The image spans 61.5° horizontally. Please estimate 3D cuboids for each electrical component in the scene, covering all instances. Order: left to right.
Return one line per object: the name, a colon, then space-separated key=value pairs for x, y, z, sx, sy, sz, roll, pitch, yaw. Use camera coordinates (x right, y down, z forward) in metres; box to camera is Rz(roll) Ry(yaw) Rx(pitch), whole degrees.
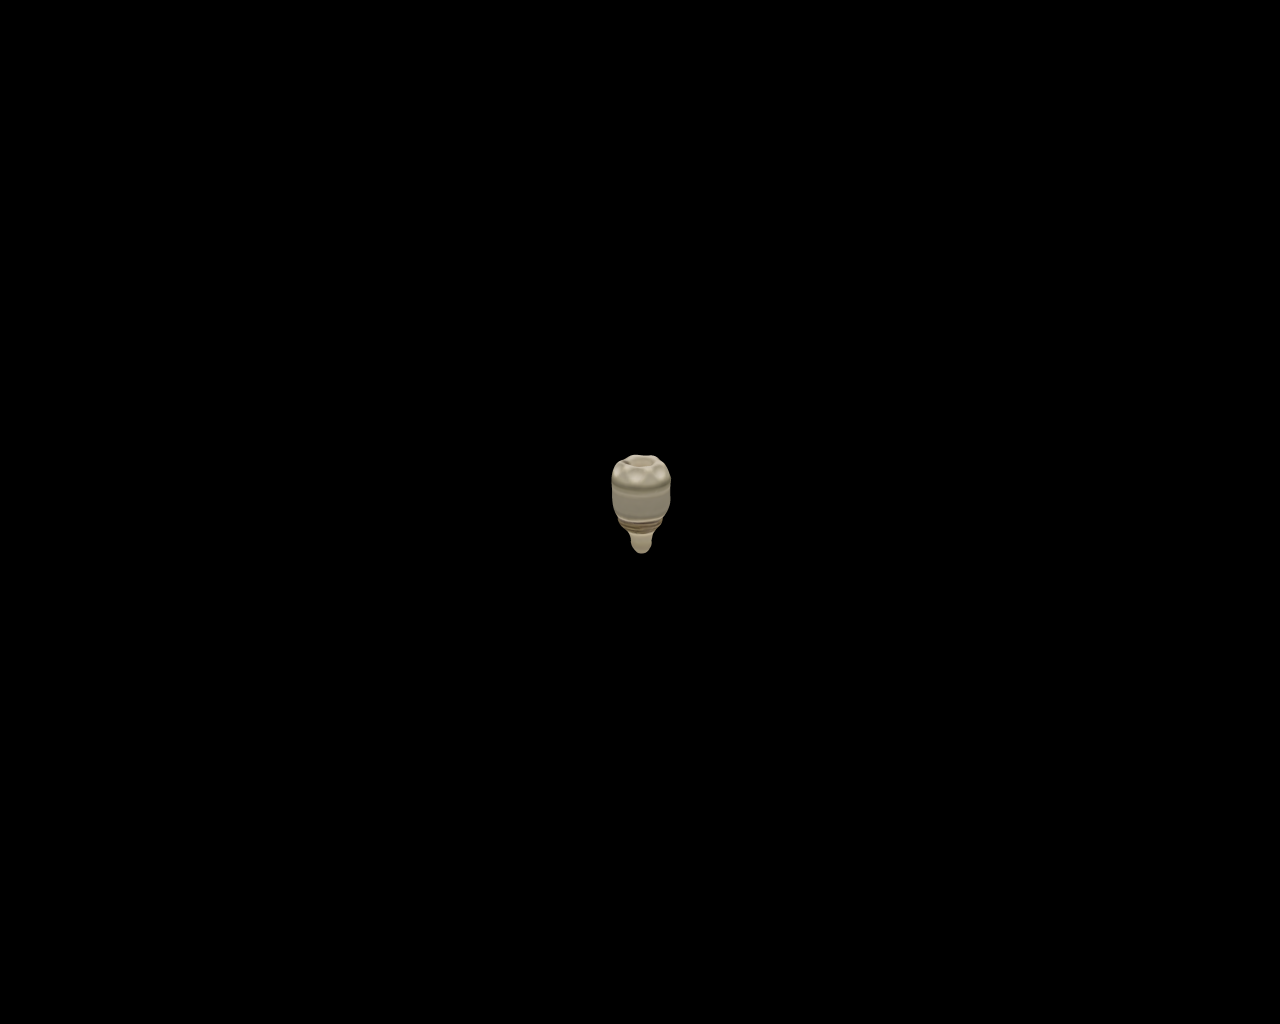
electrical component: x=0.001 y=-0.003 z=0.650 sx=0.035 sy=0.061 sz=0.035 roll=0 pitch=24 yaw=0
